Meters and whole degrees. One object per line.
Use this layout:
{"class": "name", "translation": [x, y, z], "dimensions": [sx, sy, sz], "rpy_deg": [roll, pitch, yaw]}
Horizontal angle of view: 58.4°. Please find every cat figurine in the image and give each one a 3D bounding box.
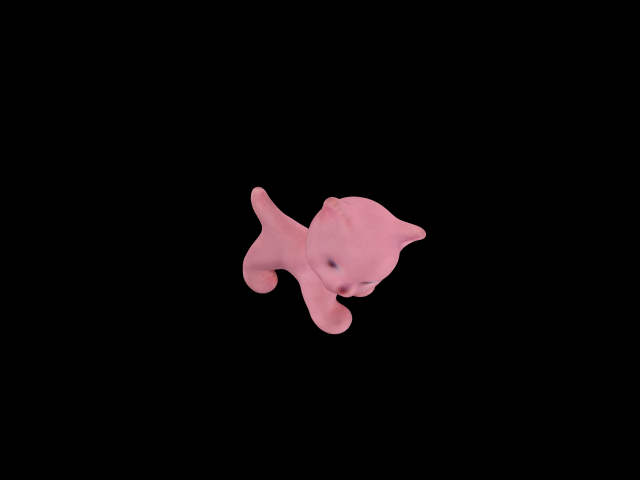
{"class": "cat figurine", "translation": [0.004, 0.001, 0.400], "dimensions": [0.127, 0.118, 0.067], "rpy_deg": [25, 54, 20]}
